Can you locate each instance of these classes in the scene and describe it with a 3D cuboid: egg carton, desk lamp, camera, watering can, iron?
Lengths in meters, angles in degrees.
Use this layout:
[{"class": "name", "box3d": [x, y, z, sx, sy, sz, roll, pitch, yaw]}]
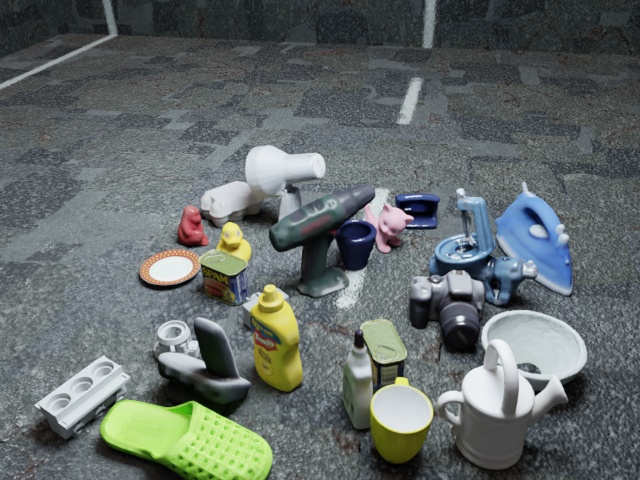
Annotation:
[{"class": "egg carton", "box3d": [-0.222, -0.093, 1.439, 0.151, 0.069, 0.107, -26, 40, -32]}, {"class": "desk lamp", "box3d": [-0.062, -0.109, 1.326, 0.202, 0.214, 0.118, 13, 36, 21]}, {"class": "camera", "box3d": [0.238, 0.125, 1.056, 0.143, 0.101, 0.137, 2, 33, 5]}, {"class": "watering can", "box3d": [0.259, 0.224, 0.817, 0.173, 0.194, 0.100, -14, 35, -18]}, {"class": "iron", "box3d": [0.476, -0.011, 1.221, 0.119, 0.141, 0.257, -7, 33, -9]}]

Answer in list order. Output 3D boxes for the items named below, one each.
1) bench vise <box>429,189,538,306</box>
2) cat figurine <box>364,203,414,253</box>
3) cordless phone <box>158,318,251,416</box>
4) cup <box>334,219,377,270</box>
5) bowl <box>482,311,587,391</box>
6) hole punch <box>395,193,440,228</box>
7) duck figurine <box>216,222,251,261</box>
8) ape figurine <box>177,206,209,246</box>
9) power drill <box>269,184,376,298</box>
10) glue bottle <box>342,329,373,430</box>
[{"class": "bench vise", "box3d": [0.324, 0.006, 1.127, 0.207, 0.220, 0.121, 7, 34, 13]}, {"class": "cat figurine", "box3d": [0.147, -0.040, 1.299, 0.067, 0.118, 0.127, -29, 42, -35]}, {"class": "cordless phone", "box3d": [-0.191, 0.182, 0.907, 0.147, 0.185, 0.094, 14, 36, 22]}, {"class": "cup", "box3d": [0.066, 0.011, 1.245, 0.117, 0.095, 0.092, 27, 42, 36]}, {"class": "bowl", "box3d": [0.353, 0.198, 0.964, 0.167, 0.075, 0.167, -1, 33, 1]}, {"class": "hole punch", "box3d": [0.233, -0.089, 1.396, 0.108, 0.091, 0.101, 0, 33, 2]}, {"class": "duck figurine", "box3d": [-0.197, 0.000, 1.280, 0.078, 0.086, 0.104, -11, 34, -15]}, {"class": "ape figurine", "box3d": [-0.297, -0.037, 1.334, 0.076, 0.092, 0.078, 3, 33, 8]}, {"class": "power drill", "box3d": [0.011, 0.004, 1.153, 0.230, 0.209, 0.075, -18, 36, -24]}, {"class": "glue bottle", "box3d": [0.059, 0.205, 0.874, 0.037, 0.173, 0.078, -9, 34, -11]}]
